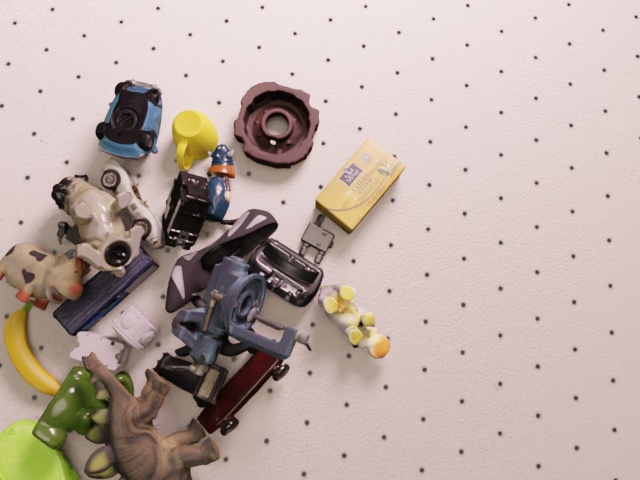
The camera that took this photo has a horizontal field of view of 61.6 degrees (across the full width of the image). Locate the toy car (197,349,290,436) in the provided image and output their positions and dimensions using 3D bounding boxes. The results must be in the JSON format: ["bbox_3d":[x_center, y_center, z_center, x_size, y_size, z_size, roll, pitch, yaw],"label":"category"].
[{"bbox_3d":[-0.145,0.275,1.012,0.089,0.053,0.202,40,83,20],"label":"toy car"}]

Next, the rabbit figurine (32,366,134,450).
[{"bbox_3d":[-0.404,0.315,0.987,0.170,0.121,0.159,34,74,-14],"label":"rabbit figurine"}]

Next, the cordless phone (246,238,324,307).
[{"bbox_3d":[-0.094,0.103,1.039,0.147,0.089,0.184,33,93,3],"label":"cordless phone"}]

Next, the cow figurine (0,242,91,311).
[{"bbox_3d":[-0.509,0.060,0.999,0.195,0.085,0.127,23,77,29],"label":"cow figurine"}]

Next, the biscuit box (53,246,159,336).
[{"bbox_3d":[-0.410,0.095,1.031,0.202,0.059,0.063,-43,84,-8],"label":"biscuit box"}]

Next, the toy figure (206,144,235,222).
[{"bbox_3d":[-0.203,-0.115,1.072,0.064,0.058,0.154,10,76,-6],"label":"toy figure"}]

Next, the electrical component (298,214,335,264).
[{"bbox_3d":[-0.002,-0.003,1.076,0.063,0.021,0.094,27,80,3],"label":"electrical component"}]

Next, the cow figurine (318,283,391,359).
[{"bbox_3d":[0.061,0.156,1.026,0.068,0.098,0.167,-41,103,-13],"label":"cow figurine"}]

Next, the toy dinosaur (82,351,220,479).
[{"bbox_3d":[-0.285,0.398,0.944,0.198,0.105,0.471,-37,100,-19],"label":"toy dinosaur"}]

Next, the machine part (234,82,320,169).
[{"bbox_3d":[-0.087,-0.230,1.094,0.179,0.056,0.179,0,82,-2],"label":"machine part"}]

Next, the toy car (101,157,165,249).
[{"bbox_3d":[-0.362,-0.069,1.051,0.056,0.073,0.202,-34,83,-5],"label":"toy car"}]

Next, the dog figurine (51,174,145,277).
[{"bbox_3d":[-0.423,-0.029,1.004,0.121,0.191,0.172,-9,108,-39],"label":"dog figurine"}]

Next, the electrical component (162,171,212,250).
[{"bbox_3d":[-0.255,-0.062,1.021,0.058,0.134,0.114,18,117,-28],"label":"electrical component"}]

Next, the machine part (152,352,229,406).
[{"bbox_3d":[-0.242,0.252,1.001,0.139,0.039,0.084,14,75,15],"label":"machine part"}]

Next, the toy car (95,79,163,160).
[{"bbox_3d":[-0.364,-0.227,1.061,0.109,0.103,0.161,12,78,0],"label":"toy car"}]

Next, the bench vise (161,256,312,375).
[{"bbox_3d":[-0.136,0.151,0.934,0.241,0.128,0.223,19,76,20],"label":"bench vise"}]

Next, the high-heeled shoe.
[{"bbox_3d":[-0.179,0.043,1.008,0.145,0.086,0.249,8,60,34],"label":"high-heeled shoe"}]

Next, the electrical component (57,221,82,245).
[{"bbox_3d":[-0.462,-0.007,1.053,0.102,0.045,0.078,39,84,4],"label":"electrical component"}]

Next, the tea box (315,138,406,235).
[{"bbox_3d":[0.079,-0.106,1.071,0.098,0.068,0.169,38,83,4],"label":"tea box"}]
